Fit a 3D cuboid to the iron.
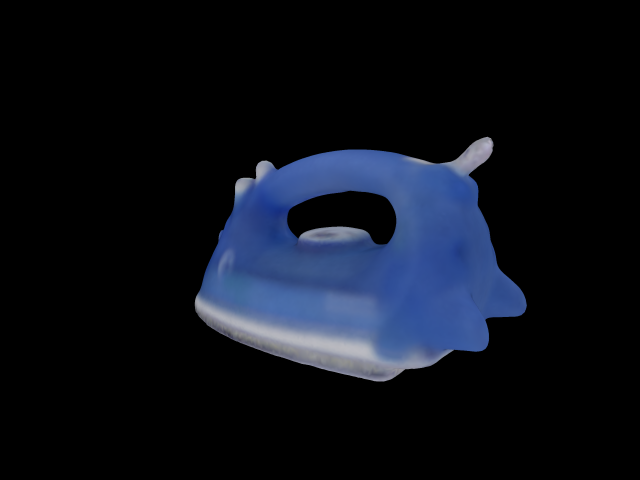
[{"bbox_3d":[0.004,0.001,0.400,0.257,0.141,0.119,5,10,32],"label":"iron"}]
